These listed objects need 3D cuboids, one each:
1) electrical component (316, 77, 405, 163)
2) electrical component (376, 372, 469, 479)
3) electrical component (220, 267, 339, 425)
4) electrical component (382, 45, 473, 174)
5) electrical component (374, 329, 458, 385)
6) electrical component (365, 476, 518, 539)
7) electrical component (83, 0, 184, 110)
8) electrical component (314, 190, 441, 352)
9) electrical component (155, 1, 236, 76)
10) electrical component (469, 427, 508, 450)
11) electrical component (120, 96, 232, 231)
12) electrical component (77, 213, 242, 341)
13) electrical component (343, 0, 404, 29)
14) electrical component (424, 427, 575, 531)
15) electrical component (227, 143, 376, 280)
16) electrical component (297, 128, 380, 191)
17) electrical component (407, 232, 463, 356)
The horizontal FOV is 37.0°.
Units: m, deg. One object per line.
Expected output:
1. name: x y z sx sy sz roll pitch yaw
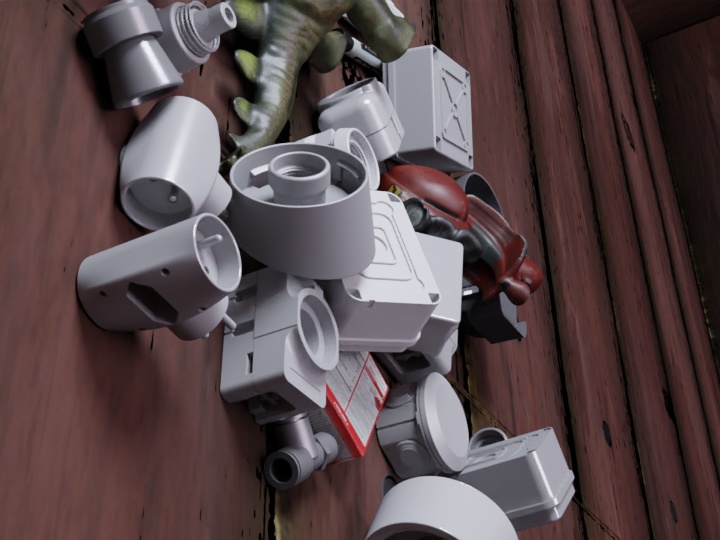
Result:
1. electrical component: 0.000 -0.125 0.917 0.095 0.054 0.059 -71 138 -70
2. electrical component: 0.052 0.126 0.865 0.080 0.051 0.080 47 34 -45
3. electrical component: -0.050 0.045 0.693 0.050 0.056 0.089 46 34 -46
4. electrical component: 0.070 -0.157 1.080 0.109 0.056 0.108 14 73 -63
5. electrical component: 0.048 0.048 0.916 0.055 0.050 0.089 53 30 -36
6. electrical component: 0.051 0.204 0.742 0.108 0.108 0.060 66 30 -14
7. electrical component: -0.136 -0.130 0.645 0.055 0.045 0.045 69 23 -6
8. electrical component: 0.000 0.000 0.771 0.078 0.057 0.113 4 47 -28
9. electrical component: -0.110 -0.154 0.697 0.048 0.062 0.048 46 34 -45
10. electrical component: 0.127 0.176 1.011 0.046 0.040 0.040 56 27 -45
11. electrical component: -0.105 -0.053 0.657 0.079 0.044 0.077 53 30 -37
12. electrical component: -0.098 0.012 0.585 0.079 0.077 0.043 51 31 -40
13. electrical component: 0.012 -0.254 1.064 0.081 0.043 0.043 24 52 -60
14. electrical component: 0.112 0.179 0.883 0.057 0.113 0.078 68 23 0
15. electrical component: -0.038 -0.041 0.706 0.099 0.099 0.064 -69 164 -56
16. electrical component: -0.021 -0.078 0.845 0.058 0.057 0.078 50 32 -41
17. electrical component: 0.032 0.015 0.852 0.048 0.100 0.099 109 -8 -45
